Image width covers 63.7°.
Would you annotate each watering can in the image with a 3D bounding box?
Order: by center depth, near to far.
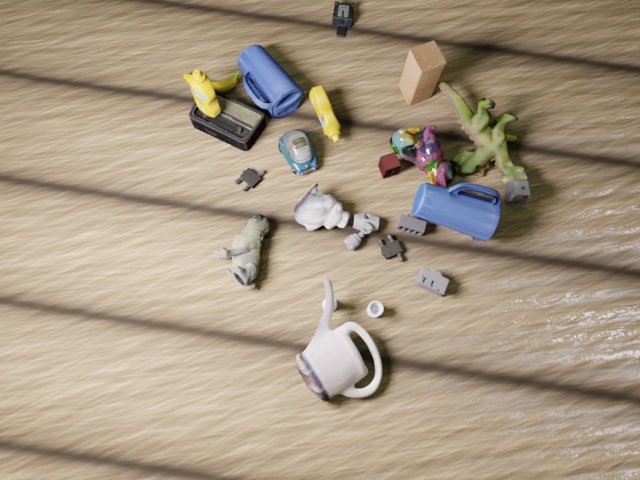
[{"bbox_3d":[0.031,0.301,1.448,0.225,0.103,0.348,-31,90,-11],"label":"watering can"}]

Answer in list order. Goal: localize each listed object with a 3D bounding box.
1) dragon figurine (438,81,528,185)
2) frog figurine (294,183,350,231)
[{"bbox_3d":[0.504,-0.325,1.681,0.412,0.121,0.244,34,83,10],"label":"dragon figurine"},{"bbox_3d":[0.005,-0.080,1.580,0.159,0.124,0.136,41,109,1],"label":"frog figurine"}]
